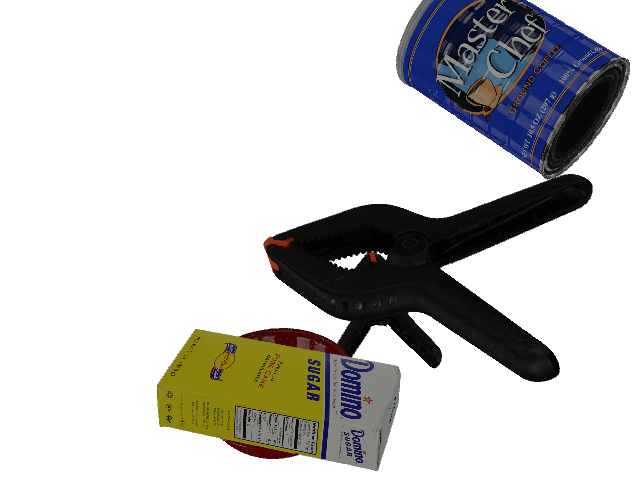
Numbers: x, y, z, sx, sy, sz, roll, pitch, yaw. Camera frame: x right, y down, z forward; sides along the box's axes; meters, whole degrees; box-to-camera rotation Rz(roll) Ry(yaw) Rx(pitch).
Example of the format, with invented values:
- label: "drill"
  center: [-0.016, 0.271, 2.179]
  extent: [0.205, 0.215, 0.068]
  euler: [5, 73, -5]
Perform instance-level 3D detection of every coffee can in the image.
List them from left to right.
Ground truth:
- label: "coffee can"
  center: [0.142, -0.126, 0.798]
  extent: [0.140, 0.103, 0.102]
  euler: [38, 17, 23]

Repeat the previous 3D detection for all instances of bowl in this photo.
- label: "bowl"
  center: [-0.042, 0.157, 1.031]
  extent: [0.162, 0.055, 0.162]
  euler: [-3, 37, 2]

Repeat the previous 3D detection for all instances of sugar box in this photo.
- label: "sugar box"
  center: [-0.030, 0.121, 0.837]
  extent: [0.176, 0.048, 0.093]
  euler: [7, 27, 11]

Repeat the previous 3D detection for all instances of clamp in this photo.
- label: "clamp"
  center: [0.076, 0.082, 1.194]
  extent: [0.120, 0.171, 0.039]
  euler: [7, -43, 0]
- label: "clamp"
  center: [0.068, 0.008, 0.679]
  extent: [0.210, 0.036, 0.164]
  euler: [8, 45, 26]
